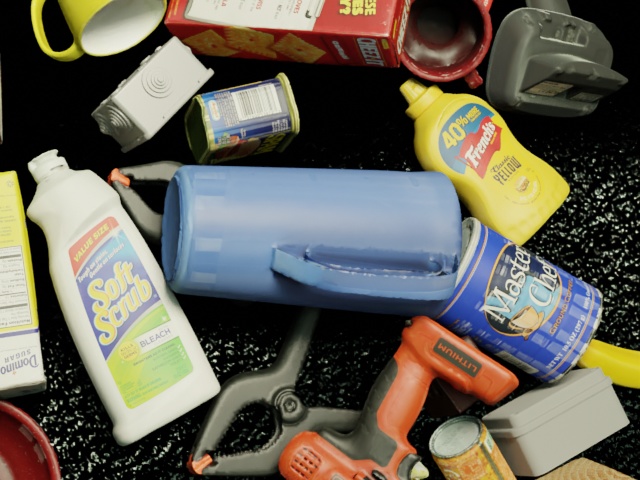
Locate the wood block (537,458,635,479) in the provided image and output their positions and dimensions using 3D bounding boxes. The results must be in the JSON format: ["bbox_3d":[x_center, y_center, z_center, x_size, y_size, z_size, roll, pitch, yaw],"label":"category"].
[{"bbox_3d":[0.244,0.309,0.929,0.090,0.090,0.206,-22,102,-20],"label":"wood block"}]

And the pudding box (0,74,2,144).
[{"bbox_3d":[-0.329,-0.141,0.943,0.090,0.039,0.113,-1,80,-16],"label":"pudding box"}]

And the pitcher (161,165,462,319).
[{"bbox_3d":[-0.006,0.001,0.911,0.242,0.149,0.145,3,66,-17],"label":"pitcher"}]

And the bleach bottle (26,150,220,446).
[{"bbox_3d":[-0.186,0.042,0.914,0.102,0.068,0.251,-29,89,-17],"label":"bleach bottle"}]

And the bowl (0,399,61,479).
[{"bbox_3d":[-0.292,0.205,0.861,0.162,0.055,0.162,3,76,-14],"label":"bowl"}]

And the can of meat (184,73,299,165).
[{"bbox_3d":[-0.073,-0.106,0.970,0.083,0.102,0.057,-14,85,-16],"label":"can of meat"}]

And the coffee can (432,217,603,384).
[{"bbox_3d":[0.175,0.057,0.996,0.140,0.103,0.102,29,71,-7],"label":"coffee can"}]

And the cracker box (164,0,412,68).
[{"bbox_3d":[-0.020,-0.250,0.990,0.214,0.072,0.164,7,74,16],"label":"cracker box"}]

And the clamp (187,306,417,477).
[{"bbox_3d":[-0.021,0.154,0.955,0.209,0.036,0.164,-39,90,-21],"label":"clamp"}]

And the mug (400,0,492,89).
[{"bbox_3d":[0.123,-0.199,1.043,0.093,0.081,0.117,-36,106,13],"label":"mug"}]

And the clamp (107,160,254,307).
[{"bbox_3d":[-0.114,-0.012,0.970,0.171,0.039,0.120,15,69,-14],"label":"clamp"}]

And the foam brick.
[{"bbox_3d":[0.119,0.126,0.978,0.051,0.078,0.053,-35,87,-18],"label":"foam brick"}]

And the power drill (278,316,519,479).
[{"bbox_3d":[0.084,0.173,0.892,0.184,0.057,0.187,35,84,13],"label":"power drill"}]

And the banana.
[{"bbox_3d":[0.326,0.119,1.043,0.197,0.070,0.037,1,40,-9],"label":"banana"}]

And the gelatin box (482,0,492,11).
[{"bbox_3d":[0.144,-0.263,1.102,0.073,0.030,0.089,25,72,-8],"label":"gelatin box"}]

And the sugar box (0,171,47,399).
[{"bbox_3d":[-0.260,0.040,0.889,0.048,0.093,0.176,-11,81,-16],"label":"sugar box"}]

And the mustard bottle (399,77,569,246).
[{"bbox_3d":[0.150,-0.085,1.047,0.191,0.058,0.096,46,69,0],"label":"mustard bottle"}]
